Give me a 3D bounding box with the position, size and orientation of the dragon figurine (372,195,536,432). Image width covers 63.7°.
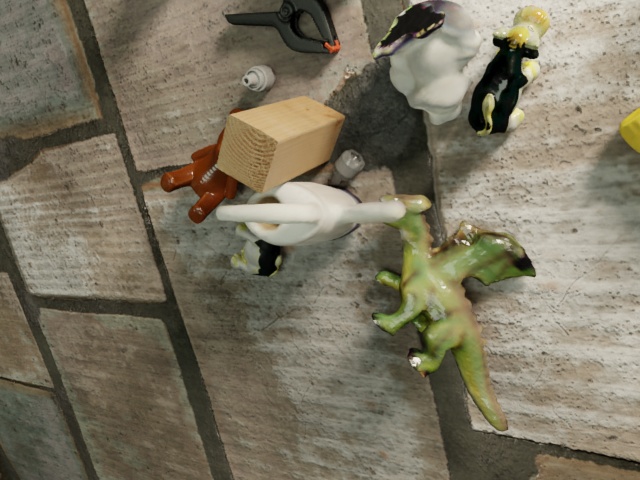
[{"bbox_3d":[0.227,0.091,0.817,0.412,0.124,0.239,46,118,5],"label":"dragon figurine"}]

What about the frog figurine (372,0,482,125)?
[{"bbox_3d":[0.166,-0.249,0.728,0.136,0.126,0.157,-28,131,28],"label":"frog figurine"}]

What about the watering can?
[{"bbox_3d":[0.002,-0.041,0.822,0.347,0.225,0.104,2,94,30],"label":"watering can"}]
